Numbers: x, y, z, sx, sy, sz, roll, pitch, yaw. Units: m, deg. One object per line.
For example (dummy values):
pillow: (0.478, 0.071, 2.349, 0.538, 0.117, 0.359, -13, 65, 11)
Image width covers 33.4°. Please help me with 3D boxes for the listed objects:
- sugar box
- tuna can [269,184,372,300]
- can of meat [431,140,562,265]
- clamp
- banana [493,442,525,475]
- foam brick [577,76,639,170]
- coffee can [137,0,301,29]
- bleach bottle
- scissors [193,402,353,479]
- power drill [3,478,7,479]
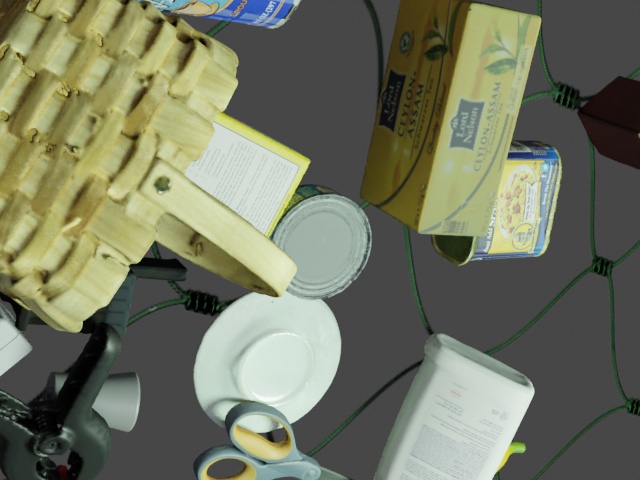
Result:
sugar box: (-0.103, -0.057, 0.747, 0.176, 0.048, 0.093, 27, 95, -29)
tuna can: (-0.005, 0.001, 0.825, 0.086, 0.034, 0.086, -9, 112, -24)
can of meat: (0.146, -0.033, 0.877, 0.083, 0.058, 0.102, -2, 110, -29)
clamp: (-0.196, 0.126, 0.728, 0.120, 0.039, 0.171, -2, 130, -13)
banana: (0.114, 0.252, 0.978, 0.198, 0.037, 0.069, -48, 120, -3)
foam brick: (0.269, -0.097, 0.903, 0.051, 0.078, 0.053, -43, 124, -8)
coffee can: (-0.087, -0.193, 0.669, 0.140, 0.103, 0.103, 3, 107, -28)
bleach bottle: (0.085, 0.213, 0.919, 0.102, 0.068, 0.251, 27, 99, 4)
scissors: (-0.029, 0.201, 0.898, 0.096, 0.016, 0.201, -36, 131, 4)
power drill: (-0.295, 0.256, 0.761, 0.187, 0.057, 0.184, 8, 101, -32)
